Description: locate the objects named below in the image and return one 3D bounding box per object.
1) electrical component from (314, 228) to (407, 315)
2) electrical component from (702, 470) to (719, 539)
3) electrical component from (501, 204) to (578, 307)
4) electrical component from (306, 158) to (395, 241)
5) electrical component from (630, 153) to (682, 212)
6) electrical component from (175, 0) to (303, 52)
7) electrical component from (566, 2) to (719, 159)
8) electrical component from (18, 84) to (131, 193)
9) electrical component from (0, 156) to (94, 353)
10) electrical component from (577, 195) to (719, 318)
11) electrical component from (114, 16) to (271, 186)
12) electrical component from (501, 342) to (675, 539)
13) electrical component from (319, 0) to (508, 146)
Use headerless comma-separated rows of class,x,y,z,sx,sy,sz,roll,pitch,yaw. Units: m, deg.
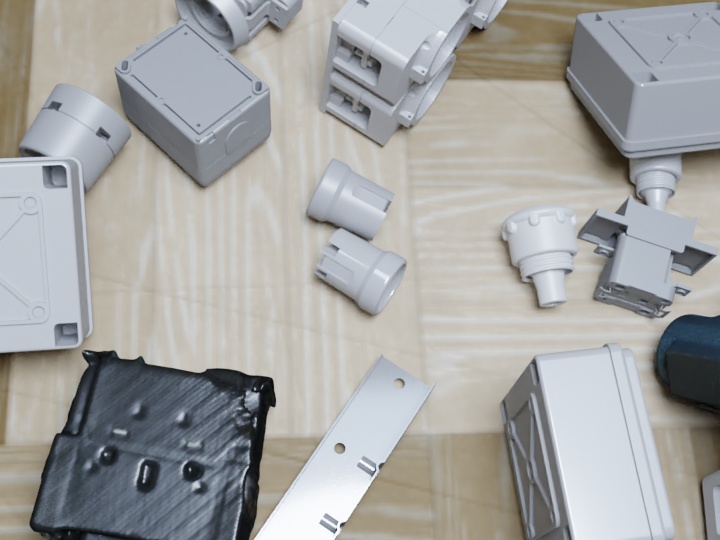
electrical component,0.000,0.000,0.669,0.046,0.040,0.040,30,68,11
electrical component,0.254,0.188,0.612,0.089,0.061,0.150,3,68,-5
electrical component,0.118,-0.008,0.684,0.048,0.048,0.062,-6,76,-9
electrical component,-0.006,-0.044,0.686,0.046,0.040,0.040,26,68,-3
electrical component,0.198,-0.062,0.720,0.035,0.035,0.061,6,71,-5
electrical component,-0.086,-0.184,0.722,0.078,0.058,0.057,36,66,7
electrical component,0.207,-0.128,0.711,0.109,0.056,0.108,-7,38,-9
electrical component,-0.179,-0.081,0.672,0.055,0.055,0.047,28,71,5
electrical component,-0.213,-0.008,0.615,0.109,0.056,0.108,-3,98,-8
electrical component,0.182,-0.006,0.692,0.081,0.042,0.063,19,69,1
electrical component,-0.110,-0.110,0.691,0.096,0.061,0.062,42,68,17
electrical component,0.123,0.109,0.603,0.056,0.108,0.108,-6,69,-6
electrical component,0.053,-0.182,0.711,0.060,0.105,0.186,33,68,7
